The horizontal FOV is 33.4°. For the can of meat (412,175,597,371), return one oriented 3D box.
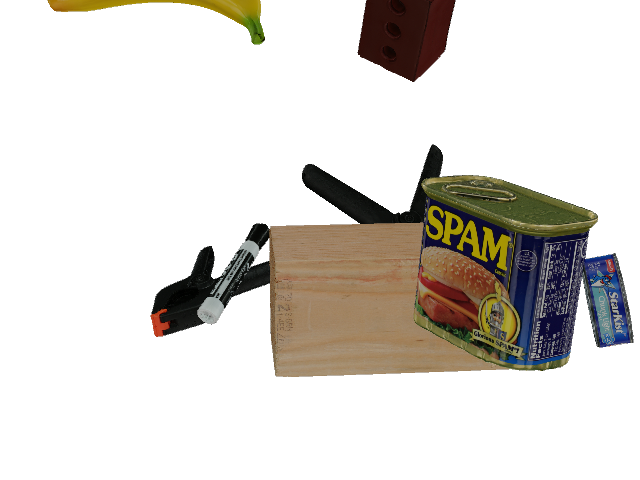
[{"bbox_3d":[0.098,0.016,0.592,0.057,0.084,0.102,-7,20,-33],"label":"can of meat"}]

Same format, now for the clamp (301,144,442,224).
[{"bbox_3d":[0.077,-0.014,1.109,0.164,0.210,0.036,-5,-36,-15],"label":"clamp"}]

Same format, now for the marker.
[{"bbox_3d":[-0.074,0.026,0.945,0.020,0.020,0.121,0,40,29],"label":"marker"}]

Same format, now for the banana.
[{"bbox_3d":[-0.130,-0.209,0.895,0.198,0.069,0.037,11,-41,16],"label":"banana"}]

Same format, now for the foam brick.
[{"bbox_3d":[0.066,-0.168,0.793,0.053,0.078,0.051,28,53,17],"label":"foam brick"}]

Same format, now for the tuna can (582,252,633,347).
[{"bbox_3d":[0.268,0.056,0.999,0.034,0.086,0.086,-11,-2,12],"label":"tuna can"}]

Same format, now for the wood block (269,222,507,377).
[{"bbox_3d":[0.067,0.041,0.786,0.206,0.090,0.091,-1,17,-5],"label":"wood block"}]

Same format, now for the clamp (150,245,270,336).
[{"bbox_3d":[-0.123,0.057,1.217,0.120,0.039,0.171,0,30,29],"label":"clamp"}]
